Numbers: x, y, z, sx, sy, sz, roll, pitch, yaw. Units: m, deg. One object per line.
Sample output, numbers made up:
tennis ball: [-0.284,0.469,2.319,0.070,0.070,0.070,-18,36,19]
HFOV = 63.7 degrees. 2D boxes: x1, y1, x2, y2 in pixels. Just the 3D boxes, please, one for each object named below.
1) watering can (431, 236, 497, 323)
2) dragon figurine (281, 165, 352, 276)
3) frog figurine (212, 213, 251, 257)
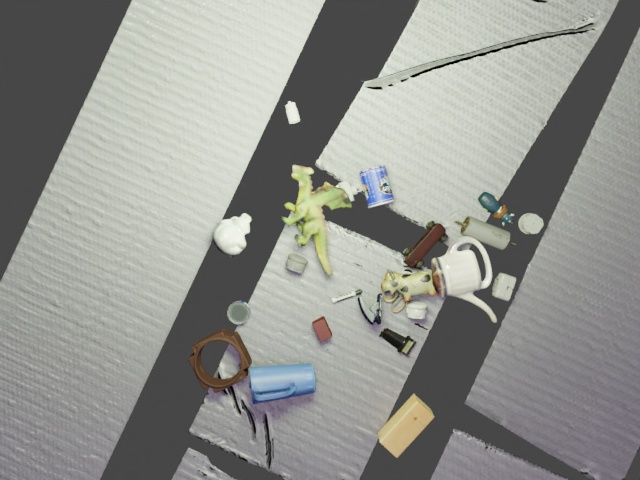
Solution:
watering can: [0.539,0.163,1.928,0.224,0.104,0.347,-13,93,2]
dragon figurine: [0.006,-0.095,1.895,0.241,0.123,0.410,-36,89,16]
frog figurine: [-0.319,-0.025,1.928,0.158,0.122,0.139,-41,71,12]
